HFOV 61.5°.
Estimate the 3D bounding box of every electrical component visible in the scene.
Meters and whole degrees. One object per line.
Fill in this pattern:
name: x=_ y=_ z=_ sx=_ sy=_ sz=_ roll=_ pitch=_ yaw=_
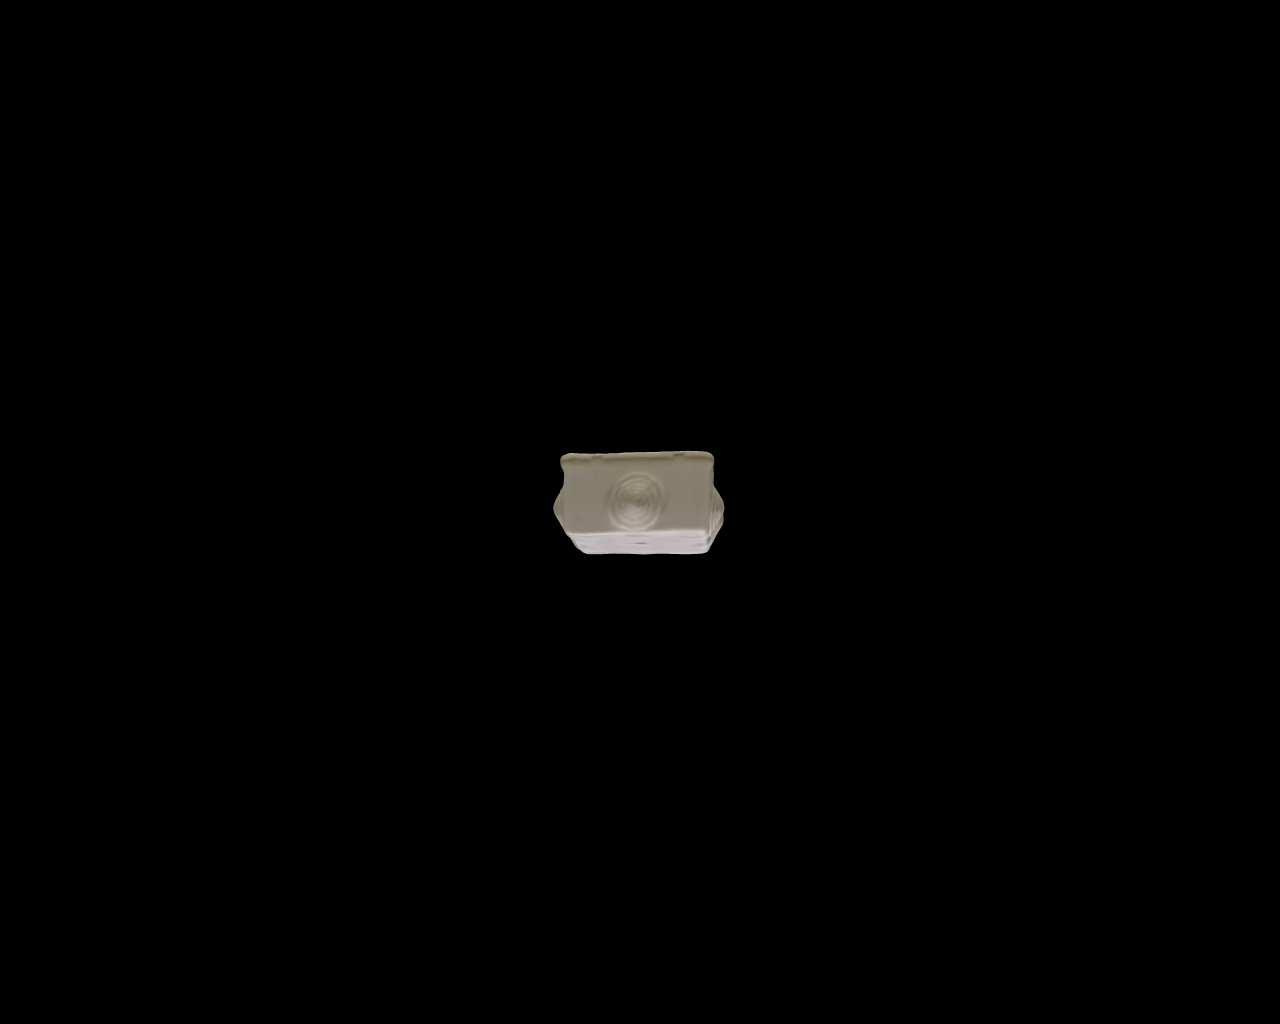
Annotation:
electrical component: x=0.001 y=-0.003 z=0.650 sx=0.100 sy=0.048 sz=0.099 roll=-1 pitch=-11 yaw=4
